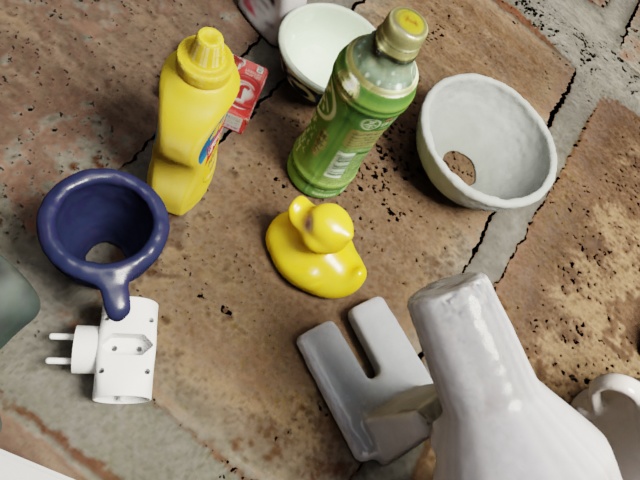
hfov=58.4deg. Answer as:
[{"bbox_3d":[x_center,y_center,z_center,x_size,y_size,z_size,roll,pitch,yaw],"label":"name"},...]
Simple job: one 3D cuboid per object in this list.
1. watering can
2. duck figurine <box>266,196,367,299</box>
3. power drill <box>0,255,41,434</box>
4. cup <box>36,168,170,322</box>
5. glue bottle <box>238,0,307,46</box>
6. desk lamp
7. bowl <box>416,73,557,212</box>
[{"bbox_3d":[0.329,0.168,0.507,0.173,0.193,0.101,13,63,-14],"label":"watering can"},{"bbox_3d":[0.005,0.002,0.525,0.104,0.086,0.078,41,60,1],"label":"duck figurine"},{"bbox_3d":[-0.255,0.109,0.312,0.075,0.208,0.230,39,60,1],"label":"power drill"},{"bbox_3d":[-0.166,0.016,0.452,0.092,0.095,0.117,-9,70,-23],"label":"cup"},{"bbox_3d":[-0.038,-0.285,0.588,0.078,0.173,0.037,47,60,5],"label":"glue bottle"},{"bbox_3d":[0.090,0.121,0.430,0.118,0.213,0.203,-24,77,-27],"label":"desk lamp"},{"bbox_3d":[0.172,-0.096,0.637,0.168,0.074,0.167,8,65,-17],"label":"bowl"}]
